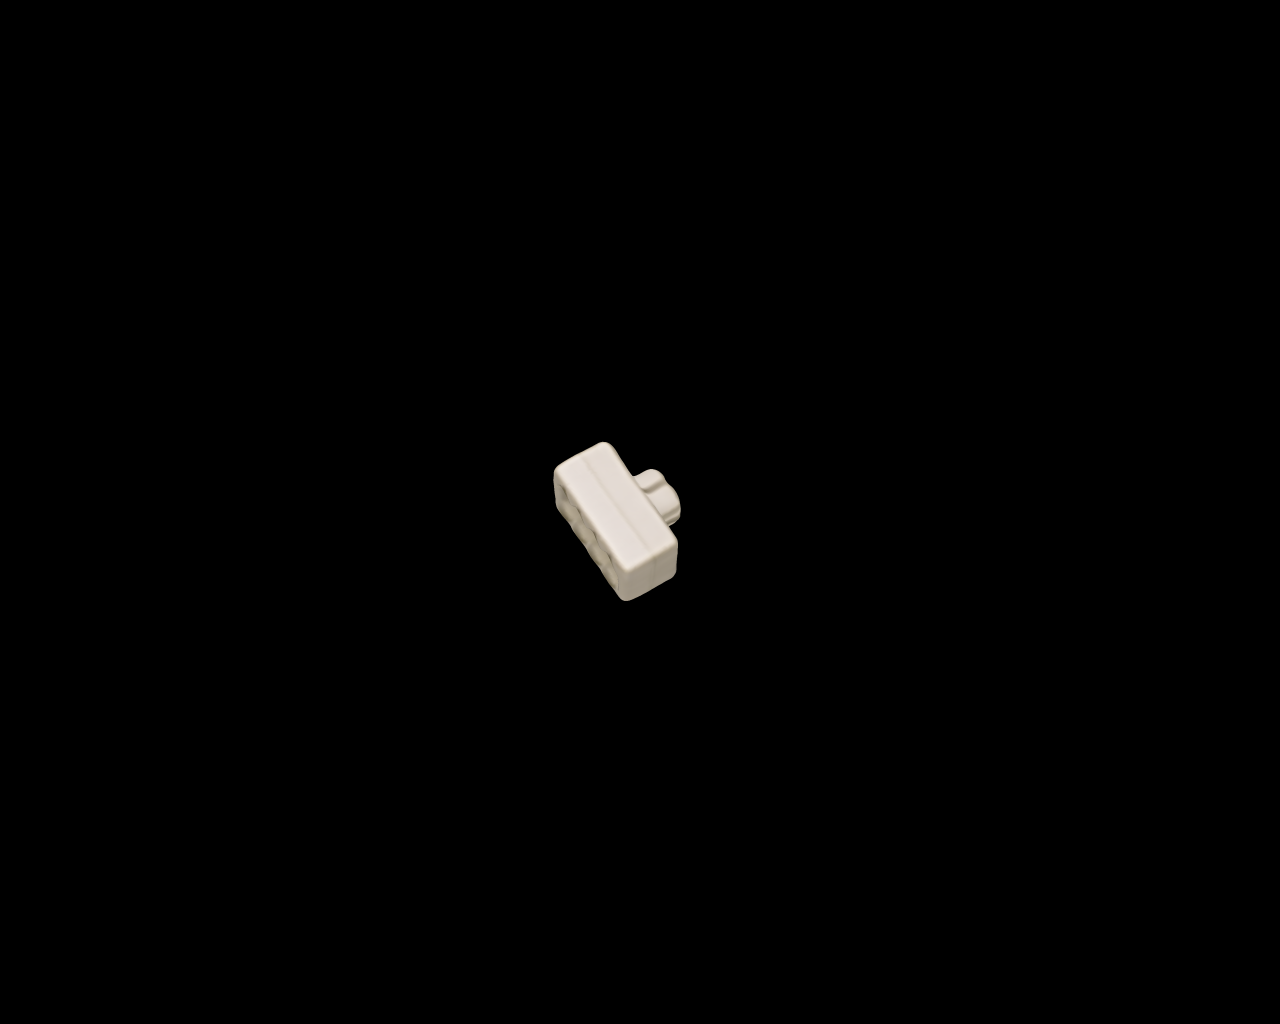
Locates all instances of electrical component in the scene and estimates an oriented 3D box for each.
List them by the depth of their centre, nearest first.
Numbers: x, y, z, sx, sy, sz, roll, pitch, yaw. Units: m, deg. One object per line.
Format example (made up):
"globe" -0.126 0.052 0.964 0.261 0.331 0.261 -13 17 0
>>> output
"electrical component" 0.001 -0.003 0.650 0.076 0.083 0.047 -29 -24 -14
